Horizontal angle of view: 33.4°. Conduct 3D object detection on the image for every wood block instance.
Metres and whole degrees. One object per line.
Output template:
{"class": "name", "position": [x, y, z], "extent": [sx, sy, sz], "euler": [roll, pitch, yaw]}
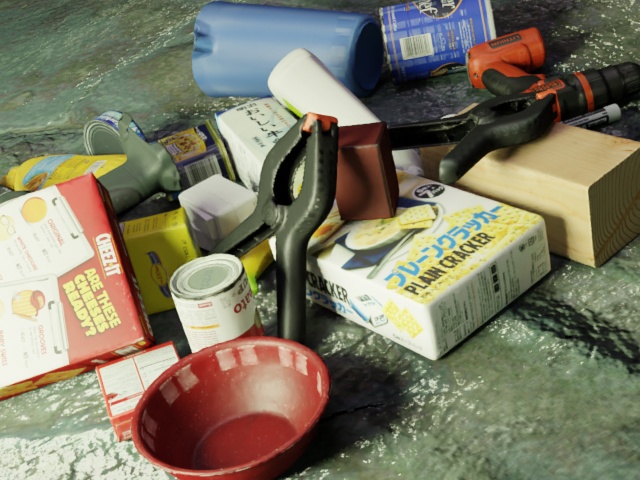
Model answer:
{"class": "wood block", "position": [0.205, -0.058, 1.035], "extent": [0.090, 0.090, 0.206], "euler": [-33, 36, -29]}

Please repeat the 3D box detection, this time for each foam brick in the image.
{"class": "foam brick", "position": [0.040, -0.064, 0.992], "extent": [0.051, 0.078, 0.053], "euler": [-6, 29, 15]}

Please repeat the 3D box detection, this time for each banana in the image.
{"class": "banana", "position": [-0.023, -0.006, 1.103], "extent": [0.070, 0.037, 0.197], "euler": [35, 55, 27]}

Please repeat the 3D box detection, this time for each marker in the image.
{"class": "marker", "position": [0.275, -0.124, 1.184], "extent": [0.121, 0.020, 0.020], "euler": [-19, 31, -7]}

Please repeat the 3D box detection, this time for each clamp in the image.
{"class": "clamp", "position": [0.145, -0.106, 1.012], "extent": [0.171, 0.039, 0.120], "euler": [-24, 37, -26]}
{"class": "clamp", "position": [-0.028, -0.012, 0.964], "extent": [0.036, 0.210, 0.165], "euler": [5, 33, -40]}

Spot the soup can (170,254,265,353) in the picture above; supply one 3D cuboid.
{"class": "soup can", "position": [-0.086, 0.071, 0.932], "extent": [0.068, 0.102, 0.068], "euler": [-11, 30, 6]}

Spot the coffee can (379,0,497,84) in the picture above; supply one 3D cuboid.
{"class": "coffee can", "position": [0.155, -0.265, 1.385], "extent": [0.140, 0.103, 0.102], "euler": [-10, 31, 9]}

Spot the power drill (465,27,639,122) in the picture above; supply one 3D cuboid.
{"class": "power drill", "position": [0.266, -0.193, 1.263], "extent": [0.184, 0.057, 0.188], "euler": [-17, 30, -5]}

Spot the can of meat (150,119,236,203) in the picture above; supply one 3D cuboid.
{"class": "can of meat", "position": [-0.156, -0.094, 1.280], "extent": [0.084, 0.057, 0.102], "euler": [-21, 31, -7]}

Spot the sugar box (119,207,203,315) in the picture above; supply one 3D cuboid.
{"class": "sugar box", "position": [-0.204, 0.034, 1.053], "extent": [0.176, 0.093, 0.048], "euler": [-15, 29, 0]}

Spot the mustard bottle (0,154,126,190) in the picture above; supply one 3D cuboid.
{"class": "mustard bottle", "position": [-0.313, -0.068, 1.300], "extent": [0.192, 0.058, 0.096], "euler": [4, 40, 27]}

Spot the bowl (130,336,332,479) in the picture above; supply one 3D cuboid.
{"class": "bowl", "position": [-0.064, 0.146, 0.844], "extent": [0.162, 0.055, 0.162], "euler": [-10, 31, 6]}

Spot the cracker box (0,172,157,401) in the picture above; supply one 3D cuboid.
{"class": "cracker box", "position": [-0.276, 0.053, 0.973], "extent": [0.213, 0.164, 0.072], "euler": [-19, -11, -1]}

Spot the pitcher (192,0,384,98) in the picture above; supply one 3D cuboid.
{"class": "pitcher", "position": [-0.038, -0.252, 1.438], "extent": [0.243, 0.145, 0.149], "euler": [8, 50, 27]}

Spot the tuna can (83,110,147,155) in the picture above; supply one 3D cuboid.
{"class": "tuna can", "position": [-0.254, -0.118, 1.331], "extent": [0.086, 0.086, 0.033], "euler": [12, 38, 37]}

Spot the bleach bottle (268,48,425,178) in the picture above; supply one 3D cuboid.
{"class": "bleach bottle", "position": [0.039, -0.122, 1.181], "extent": [0.068, 0.102, 0.251], "euler": [-46, 43, 2]}

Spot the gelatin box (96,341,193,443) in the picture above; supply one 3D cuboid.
{"class": "gelatin box", "position": [-0.151, 0.131, 0.931], "extent": [0.073, 0.030, 0.089], "euler": [-19, 30, -11]}
